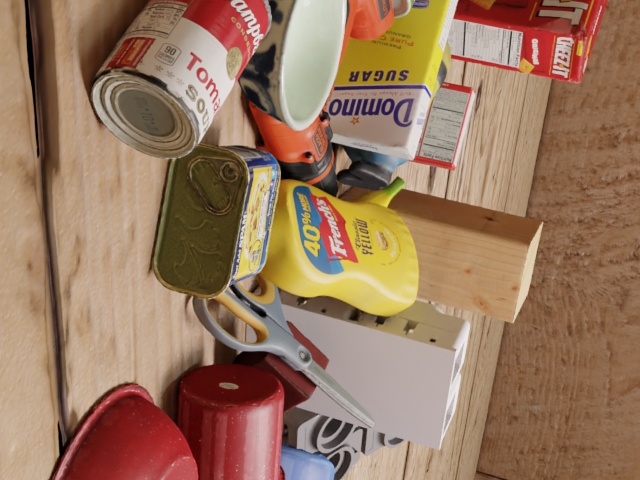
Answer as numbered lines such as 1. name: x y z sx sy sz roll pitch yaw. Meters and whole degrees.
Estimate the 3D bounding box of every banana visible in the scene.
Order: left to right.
1. banana: 0.031 -0.012 1.034 0.070 0.037 0.197 -52 180 28

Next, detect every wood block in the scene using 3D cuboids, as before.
1. wood block: 0.123 0.008 1.147 0.090 0.206 0.090 -40 141 -63

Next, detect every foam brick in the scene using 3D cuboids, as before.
1. foam brick: -0.041 0.114 0.897 0.078 0.053 0.051 -36 -166 41

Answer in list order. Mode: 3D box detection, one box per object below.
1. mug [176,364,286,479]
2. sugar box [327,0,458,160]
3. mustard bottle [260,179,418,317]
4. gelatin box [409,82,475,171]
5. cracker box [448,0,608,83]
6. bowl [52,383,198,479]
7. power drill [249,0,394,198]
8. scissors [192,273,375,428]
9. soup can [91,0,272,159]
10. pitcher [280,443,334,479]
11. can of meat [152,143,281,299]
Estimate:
1. mug: -0.073 0.144 0.835 0.117 0.093 0.081 -122 -145 -69
2. sugar box: 0.064 -0.171 0.998 0.048 0.093 0.176 35 69 -72
3. mustard bottle: -0.005 0.001 0.859 0.191 0.058 0.096 15 54 -40
4. gelatin box: 0.117 -0.124 1.127 0.030 0.073 0.089 23 81 -75
5. cracker box: 0.190 -0.263 1.125 0.072 0.214 0.164 82 27 -53
6. bowl: -0.127 0.182 0.721 0.162 0.055 0.162 15 90 -74
7. power drill: 0.007 -0.134 0.897 0.184 0.057 0.187 68 39 -64
8. scissors: -0.022 0.074 0.861 0.201 0.016 0.096 32 47 -35
9. soup can: -0.078 -0.105 0.612 0.068 0.068 0.102 83 27 -52
10. pitcher: -0.059 0.296 0.910 0.149 0.145 0.243 78 27 -75
11. can of meat: -0.068 -0.017 0.744 0.083 0.057 0.102 -21 123 -73
